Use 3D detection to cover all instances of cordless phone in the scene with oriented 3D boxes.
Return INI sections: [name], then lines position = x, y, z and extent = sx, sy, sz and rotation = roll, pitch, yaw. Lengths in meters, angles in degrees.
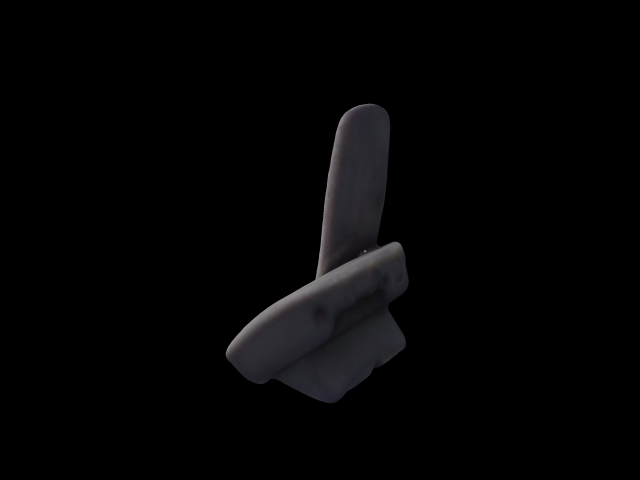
[cordless phone]
position = 0.004, 0.001, 0.400
extent = 0.093, 0.185, 0.148
rotation = 9, 19, 29
